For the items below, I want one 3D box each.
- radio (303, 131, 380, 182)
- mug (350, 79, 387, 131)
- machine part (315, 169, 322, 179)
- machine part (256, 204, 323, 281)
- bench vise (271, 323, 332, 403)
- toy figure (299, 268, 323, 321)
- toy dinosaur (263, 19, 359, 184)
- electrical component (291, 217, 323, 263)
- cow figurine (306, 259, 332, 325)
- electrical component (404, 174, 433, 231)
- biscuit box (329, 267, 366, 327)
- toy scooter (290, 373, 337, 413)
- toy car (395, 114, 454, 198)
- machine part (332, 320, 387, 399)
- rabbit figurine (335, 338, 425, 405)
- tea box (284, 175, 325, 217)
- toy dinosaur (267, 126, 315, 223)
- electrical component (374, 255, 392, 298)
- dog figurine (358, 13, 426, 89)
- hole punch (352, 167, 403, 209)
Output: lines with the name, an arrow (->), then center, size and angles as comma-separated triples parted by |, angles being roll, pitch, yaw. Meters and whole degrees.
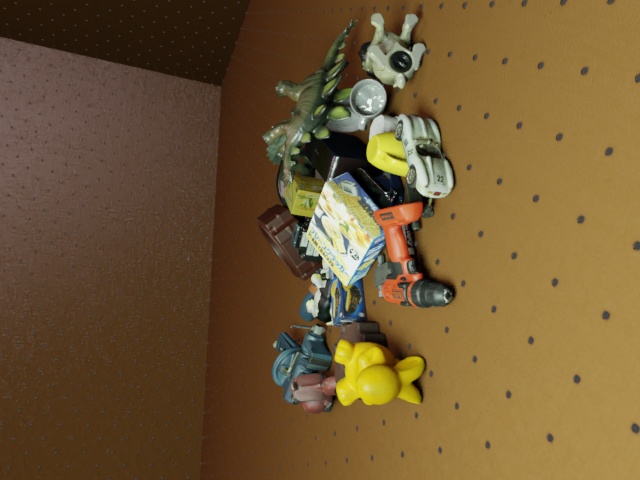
radio -> 0.053, -0.197, 1.289 | 0.230, 0.131, 0.073 | -118, 40, -57
mug -> 0.114, -0.301, 1.220 | 0.107, 0.081, 0.109 | -28, -53, -75
machine part -> 0.026, -0.192, 1.435 | 0.079, 0.079, 0.243 | 148, 127, -64
machine part -> -0.085, 0.007, 1.487 | 0.200, 0.087, 0.202 | 57, 169, -18
bench vise -> -0.066, 0.305, 1.441 | 0.241, 0.129, 0.223 | 30, 112, 60
toy figure -> -0.010, 0.145, 1.440 | 0.154, 0.058, 0.064 | -67, 31, 24
toy dinosaur -> -0.008, -0.341, 1.286 | 0.199, 0.105, 0.471 | -5, 61, 36
electrical component -> -0.003, -0.004, 1.363 | 0.058, 0.134, 0.114 | -133, 55, -63
cow figurine -> 0.022, 0.124, 1.344 | 0.098, 0.068, 0.167 | -133, 50, -58
electrical component -> 0.187, -0.078, 1.021 | 0.078, 0.045, 0.102 | 77, -172, -56
biscuit box -> 0.061, 0.099, 1.259 | 0.059, 0.063, 0.203 | 129, 143, -53
toy scooter -> -0.020, 0.362, 1.277 | 0.183, 0.135, 0.075 | 123, 146, -51
toy car -> 0.191, -0.161, 0.990 | 0.056, 0.073, 0.202 | 118, 151, -51
machine part -> 0.083, 0.258, 1.155 | 0.179, 0.056, 0.179 | -172, 90, -69
rabbit figurine -> 0.104, 0.252, 0.959 | 0.173, 0.162, 0.121 | 76, -157, -86
tea box -> 0.006, -0.101, 1.322 | 0.098, 0.169, 0.068 | -113, 36, -56
toy dinosaur -> -0.062, -0.161, 1.496 | 0.131, 0.192, 0.405 | 131, 143, -59
electrical component -> 0.137, 0.072, 1.125 | 0.063, 0.021, 0.094 | 139, 136, -60
dog figurine -> 0.146, -0.382, 1.185 | 0.190, 0.121, 0.172 | 123, 154, -76
hole punch -> 0.126, -0.094, 1.151 | 0.116, 0.092, 0.142 | 53, 138, 20
